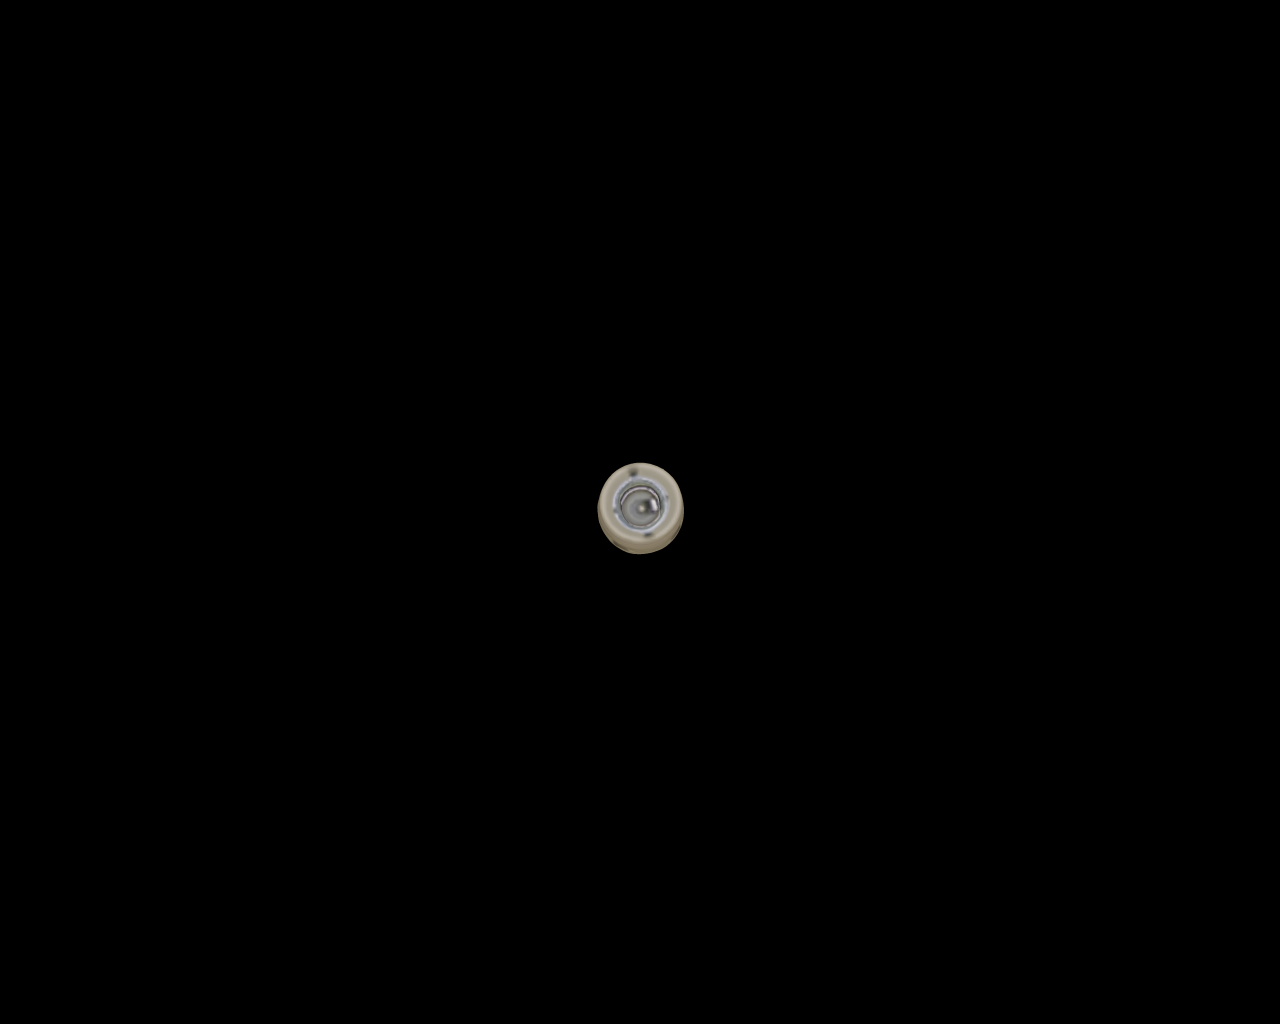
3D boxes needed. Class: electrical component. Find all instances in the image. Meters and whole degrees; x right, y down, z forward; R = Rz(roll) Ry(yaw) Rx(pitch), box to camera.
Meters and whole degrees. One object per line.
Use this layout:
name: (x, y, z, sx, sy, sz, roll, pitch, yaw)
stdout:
electrical component: (0.001, -0.003, 0.650, 0.055, 0.055, 0.047, 0, -7, 0)
